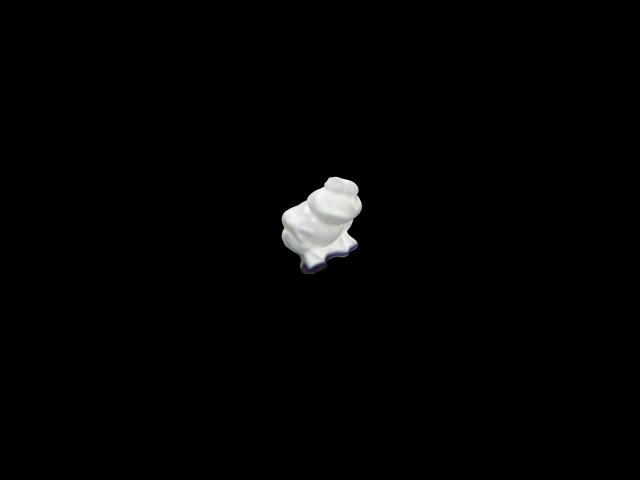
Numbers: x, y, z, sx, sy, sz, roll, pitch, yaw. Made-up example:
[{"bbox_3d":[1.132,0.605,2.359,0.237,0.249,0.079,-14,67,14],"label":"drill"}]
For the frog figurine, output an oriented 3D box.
[{"bbox_3d":[0.003,-0.043,0.850,0.138,0.155,0.125,-11,40,-13],"label":"frog figurine"}]
